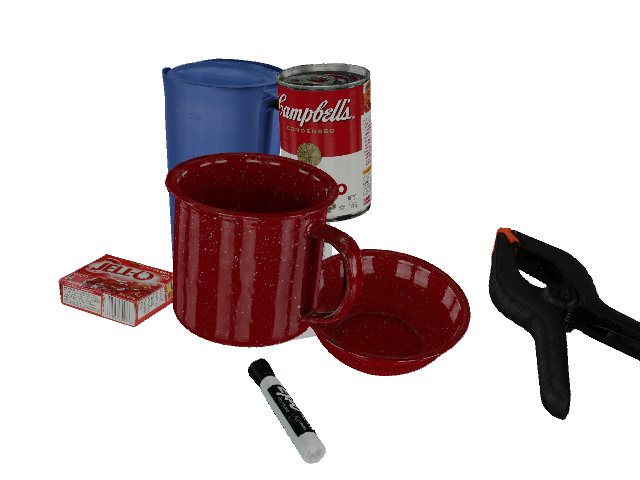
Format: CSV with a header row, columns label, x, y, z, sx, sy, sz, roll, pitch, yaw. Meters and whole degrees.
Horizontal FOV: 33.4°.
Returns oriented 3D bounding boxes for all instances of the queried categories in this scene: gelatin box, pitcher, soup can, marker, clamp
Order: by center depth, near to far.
label,x,y,z,sx,sy,sz,roll,pitch,yaw
clamp,0.186,0.052,0.778,0.120,0.039,0.171,-3,45,-20
soup can,0.003,-0.072,0.781,0.068,0.102,0.068,-2,23,1
marker,-0.029,0.131,0.840,0.020,0.020,0.121,0,28,-27
gelatin box,-0.190,0.045,1.011,0.089,0.030,0.073,15,25,23
pitcher,-0.097,-0.068,1.156,0.145,0.243,0.149,-1,22,-9

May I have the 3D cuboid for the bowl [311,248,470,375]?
label,x,y,z,sx,sy,sz,roll,pitch,yaw
bowl,0.057,0.077,1.010,0.162,0.055,0.162,4,37,-3

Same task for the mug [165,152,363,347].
label,x,y,z,sx,sy,sz,roll,pitch,yaw
mug,-0.029,0.008,0.581,0.117,0.081,0.093,17,27,25

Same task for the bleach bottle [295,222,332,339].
label,x,y,z,sx,sy,sz,roll,pitch,yaw
bleach bottle,-0.025,-0.004,1.327,0.102,0.251,0.068,-8,23,-32
